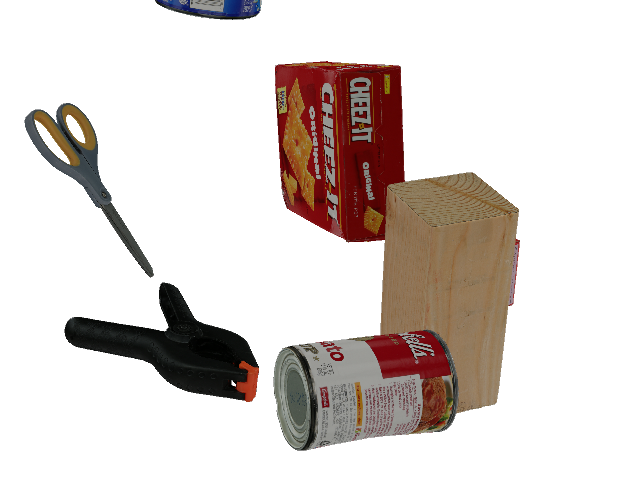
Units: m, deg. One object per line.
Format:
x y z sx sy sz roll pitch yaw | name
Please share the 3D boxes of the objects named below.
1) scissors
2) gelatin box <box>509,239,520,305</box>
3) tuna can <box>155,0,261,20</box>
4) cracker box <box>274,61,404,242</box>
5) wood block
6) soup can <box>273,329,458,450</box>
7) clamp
-0.224 -0.061 1.094 0.016 0.201 0.096 -26 26 27 | scissors
0.199 0.028 1.277 0.030 0.089 0.073 -18 32 -31 | gelatin box
-0.087 -0.198 0.831 0.086 0.034 0.086 8 24 -4 | tuna can
0.016 -0.097 1.087 0.072 0.164 0.214 -7 13 -16 | cracker box
0.115 0.052 0.991 0.090 0.206 0.091 -10 30 -19 | wood block
0.028 0.096 0.689 0.102 0.068 0.069 -4 2 -22 | soup can
-0.113 0.082 0.892 0.172 0.039 0.120 21 34 24 | clamp
